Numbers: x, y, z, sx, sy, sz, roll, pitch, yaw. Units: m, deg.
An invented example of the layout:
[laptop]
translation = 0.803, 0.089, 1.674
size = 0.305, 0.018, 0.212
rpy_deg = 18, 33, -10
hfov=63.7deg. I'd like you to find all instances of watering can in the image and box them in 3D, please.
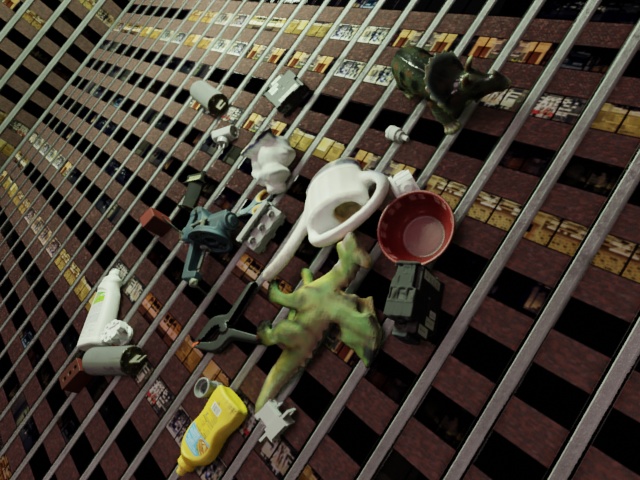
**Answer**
[watering can]
translation = 0.004, -0.058, 1.153
size = 0.344, 0.102, 0.230
rpy_deg = -33, 31, 20

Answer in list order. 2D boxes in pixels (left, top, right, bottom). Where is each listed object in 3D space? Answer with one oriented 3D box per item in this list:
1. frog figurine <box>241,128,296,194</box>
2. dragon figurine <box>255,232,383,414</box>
[frog figurine]
translation = -0.123, -0.203, 1.394
size = 0.137, 0.122, 0.160
rpy_deg = -33, 83, 6
[dragon figurine]
translation = 0.007, 0.183, 1.034
size = 0.243, 0.121, 0.412
rpy_deg = 8, 84, 34
